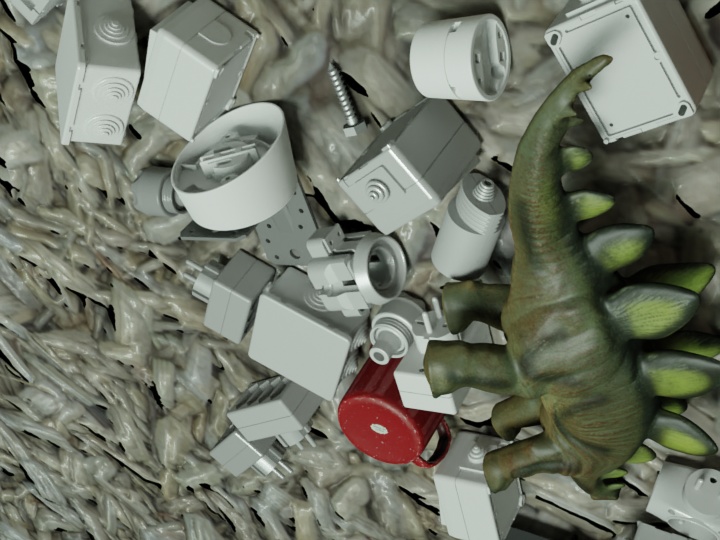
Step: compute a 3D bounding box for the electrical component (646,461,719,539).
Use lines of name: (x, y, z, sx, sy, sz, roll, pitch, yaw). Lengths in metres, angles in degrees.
electrical component: (0.270, 0.179, 0.842, 0.077, 0.044, 0.079, 21, 158, 17)

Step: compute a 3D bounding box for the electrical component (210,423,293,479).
electrical component: (-0.102, 0.186, 1.103, 0.077, 0.047, 0.066, 42, 138, -5)

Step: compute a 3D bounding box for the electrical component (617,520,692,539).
electrical component: (0.246, 0.263, 0.907, 0.079, 0.063, 0.121, 16, 153, 22)

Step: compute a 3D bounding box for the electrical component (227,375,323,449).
electrical component: (-0.071, 0.146, 1.048, 0.083, 0.047, 0.075, -20, 114, 43)

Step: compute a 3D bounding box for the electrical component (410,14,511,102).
electrical component: (0.065, -0.138, 0.703, 0.047, 0.055, 0.055, 6, 129, 35)

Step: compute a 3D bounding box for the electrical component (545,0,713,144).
electrical component: (0.159, -0.135, 0.637, 0.062, 0.061, 0.096, -17, 116, 42)

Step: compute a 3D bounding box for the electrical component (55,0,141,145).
electrical component: (-0.205, -0.156, 0.838, 0.048, 0.099, 0.099, 2, 144, -24)

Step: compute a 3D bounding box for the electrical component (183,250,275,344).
electrical component: (-0.125, 0.016, 0.968, 0.077, 0.047, 0.065, 29, 138, 7)

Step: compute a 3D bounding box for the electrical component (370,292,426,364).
electrical component: (0.029, 0.051, 0.887, 0.043, 0.062, 0.043, 18, 135, 19)

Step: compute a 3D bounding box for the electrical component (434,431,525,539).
electrical component: (0.103, 0.190, 0.960, 0.061, 0.061, 0.096, 6, 130, 29)

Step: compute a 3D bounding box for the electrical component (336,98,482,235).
electrical component: (0.035, -0.069, 0.751, 0.061, 0.096, 0.062, 48, 137, -12)

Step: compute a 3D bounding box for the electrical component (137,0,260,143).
electrical component: (-0.128, -0.149, 0.815, 0.061, 0.061, 0.096, 35, 138, 3)

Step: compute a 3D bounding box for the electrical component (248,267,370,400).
electrical component: (-0.044, 0.055, 0.948, 0.100, 0.048, 0.099, 28, 137, 10)

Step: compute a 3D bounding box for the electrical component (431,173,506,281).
electrical component: (0.083, -0.034, 0.789, 0.043, 0.043, 0.081, 27, 137, 11)

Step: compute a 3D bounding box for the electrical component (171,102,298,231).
electrical component: (-0.097, -0.079, 0.832, 0.099, 0.099, 0.064, 8, 136, 28)

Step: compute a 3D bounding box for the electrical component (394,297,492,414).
electrical component: (0.063, 0.057, 0.853, 0.047, 0.083, 0.075, 5, 129, 31)

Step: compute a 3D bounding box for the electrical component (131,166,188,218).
electrical component: (-0.162, -0.066, 0.924, 0.062, 0.043, 0.043, 7, 130, 26)

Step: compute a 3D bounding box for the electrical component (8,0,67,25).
electrical component: (-0.238, -0.240, 0.816, 0.055, 0.050, 0.089, 47, 136, -11)

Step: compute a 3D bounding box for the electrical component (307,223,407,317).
electrical component: (0.000, 0.000, 0.865, 0.057, 0.058, 0.078, -6, 123, 40)
